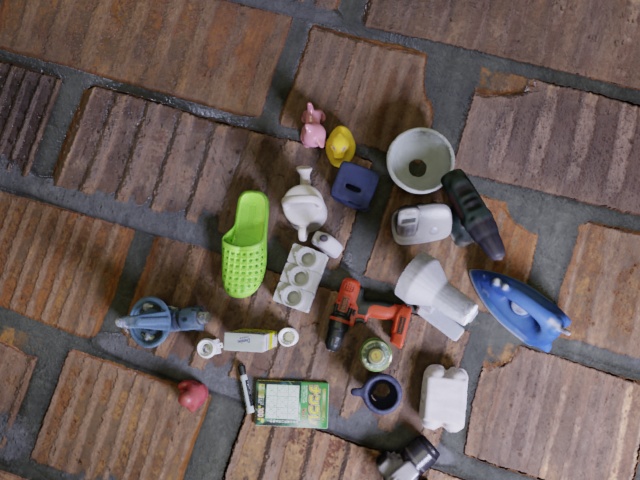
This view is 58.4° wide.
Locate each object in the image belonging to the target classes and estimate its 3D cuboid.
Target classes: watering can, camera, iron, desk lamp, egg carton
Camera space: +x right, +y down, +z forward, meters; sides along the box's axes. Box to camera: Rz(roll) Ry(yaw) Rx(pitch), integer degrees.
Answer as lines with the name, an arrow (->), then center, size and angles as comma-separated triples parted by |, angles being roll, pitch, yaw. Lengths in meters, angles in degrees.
watering can -> -0.042, -0.089, 1.372 | 0.101, 0.194, 0.173 | -20, 80, 1
camera -> 0.217, 0.528, 1.309 | 0.137, 0.101, 0.143 | -41, 81, -2
iron -> 0.460, 0.145, 1.327 | 0.258, 0.141, 0.119 | 38, 86, 9
desk lamp -> 0.273, 0.131, 1.306 | 0.203, 0.213, 0.118 | 37, 86, 9
egg carton -> 0.289, 0.371, 1.343 | 0.107, 0.069, 0.150 | 5, 82, 5

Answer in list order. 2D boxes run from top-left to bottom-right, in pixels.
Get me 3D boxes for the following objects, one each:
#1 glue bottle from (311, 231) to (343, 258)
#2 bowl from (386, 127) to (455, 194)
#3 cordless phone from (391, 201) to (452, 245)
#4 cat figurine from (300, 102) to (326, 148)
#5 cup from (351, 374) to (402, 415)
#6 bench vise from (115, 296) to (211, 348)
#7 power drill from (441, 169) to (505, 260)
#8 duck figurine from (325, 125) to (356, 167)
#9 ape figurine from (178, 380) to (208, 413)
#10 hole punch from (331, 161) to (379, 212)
glue bottle -> 0.013, 0.005, 1.365 | 0.078, 0.173, 0.037 | 28, 85, 8
bowl -> 0.247, -0.190, 1.426 | 0.167, 0.075, 0.167 | -1, 82, 4
cordless phone -> 0.242, -0.050, 1.350 | 0.147, 0.185, 0.094 | -11, 81, 3
cat figurine -> -0.019, -0.283, 1.438 | 0.067, 0.118, 0.128 | -6, 81, 4
cup -> 0.131, 0.357, 1.344 | 0.117, 0.095, 0.092 | 2, 82, 5
bench vise -> -0.373, 0.178, 1.344 | 0.207, 0.220, 0.121 | -23, 80, 1
power drill -> 0.348, -0.047, 1.330 | 0.075, 0.208, 0.229 | -26, 80, 0
duck figurine -> 0.050, -0.243, 1.443 | 0.077, 0.086, 0.104 | 4, 82, 5
ape figurine -> -0.312, 0.376, 1.375 | 0.076, 0.092, 0.078 | -8, 81, 3
hole punch -> 0.088, -0.131, 1.421 | 0.108, 0.091, 0.101 | 22, 84, 7
